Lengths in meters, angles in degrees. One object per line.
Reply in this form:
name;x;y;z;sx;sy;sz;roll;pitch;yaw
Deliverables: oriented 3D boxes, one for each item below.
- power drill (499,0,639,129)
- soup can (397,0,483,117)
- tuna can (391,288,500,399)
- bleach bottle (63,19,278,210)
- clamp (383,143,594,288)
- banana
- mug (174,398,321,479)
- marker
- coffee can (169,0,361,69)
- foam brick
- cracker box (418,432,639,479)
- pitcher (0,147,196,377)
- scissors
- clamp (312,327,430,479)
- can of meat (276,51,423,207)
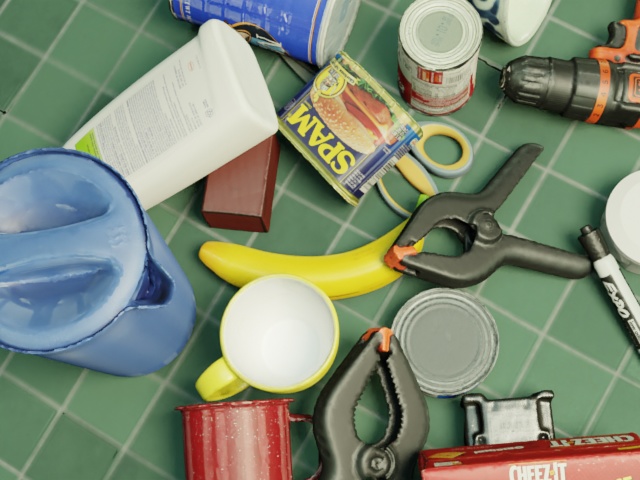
power drill;0.246;-0.185;0.885;0.184;0.057;0.187;9;81;-6
soup can;0.097;-0.150;0.876;0.068;0.102;0.068;-1;76;4
tuna can;0.099;0.083;0.852;0.086;0.034;0.086;-1;76;4
bleach bottle;-0.159;-0.071;0.867;0.251;0.068;0.102;-29;65;19
clamp;0.137;0.001;0.853;0.171;0.039;0.120;-26;72;-18
banana;0.001;0.017;0.875;0.198;0.037;0.069;-12;70;1
mug;-0.051;0.164;0.816;0.117;0.093;0.081;-4;81;-2
marker;0.238;0.042;0.845;0.020;0.020;0.121;-28;89;-3
coffee can;-0.043;-0.214;0.901;0.140;0.103;0.103;20;78;9
foam brick;-0.065;-0.051;0.888;0.051;0.053;0.078;6;76;6
cracker box;0.160;0.253;0.760;0.164;0.072;0.214;-5;92;2
pitcher;-0.173;0.029;0.777;0.145;0.243;0.149;-27;75;-3
scissors;0.054;-0.107;0.911;0.096;0.016;0.202;-31;77;-1
clamp;0.027;0.170;0.794;0.164;0.036;0.210;2;83;-23
can of meat;0.023;-0.093;0.875;0.084;0.057;0.102;-44;74;6
